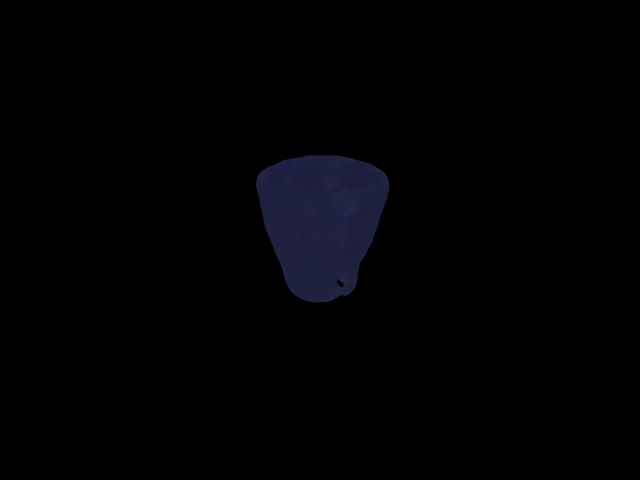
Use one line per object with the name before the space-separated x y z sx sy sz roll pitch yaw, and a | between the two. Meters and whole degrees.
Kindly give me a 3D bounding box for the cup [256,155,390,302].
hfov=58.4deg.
cup | 0.004 0.001 0.400 0.092 0.095 0.117 -3 26 -6
